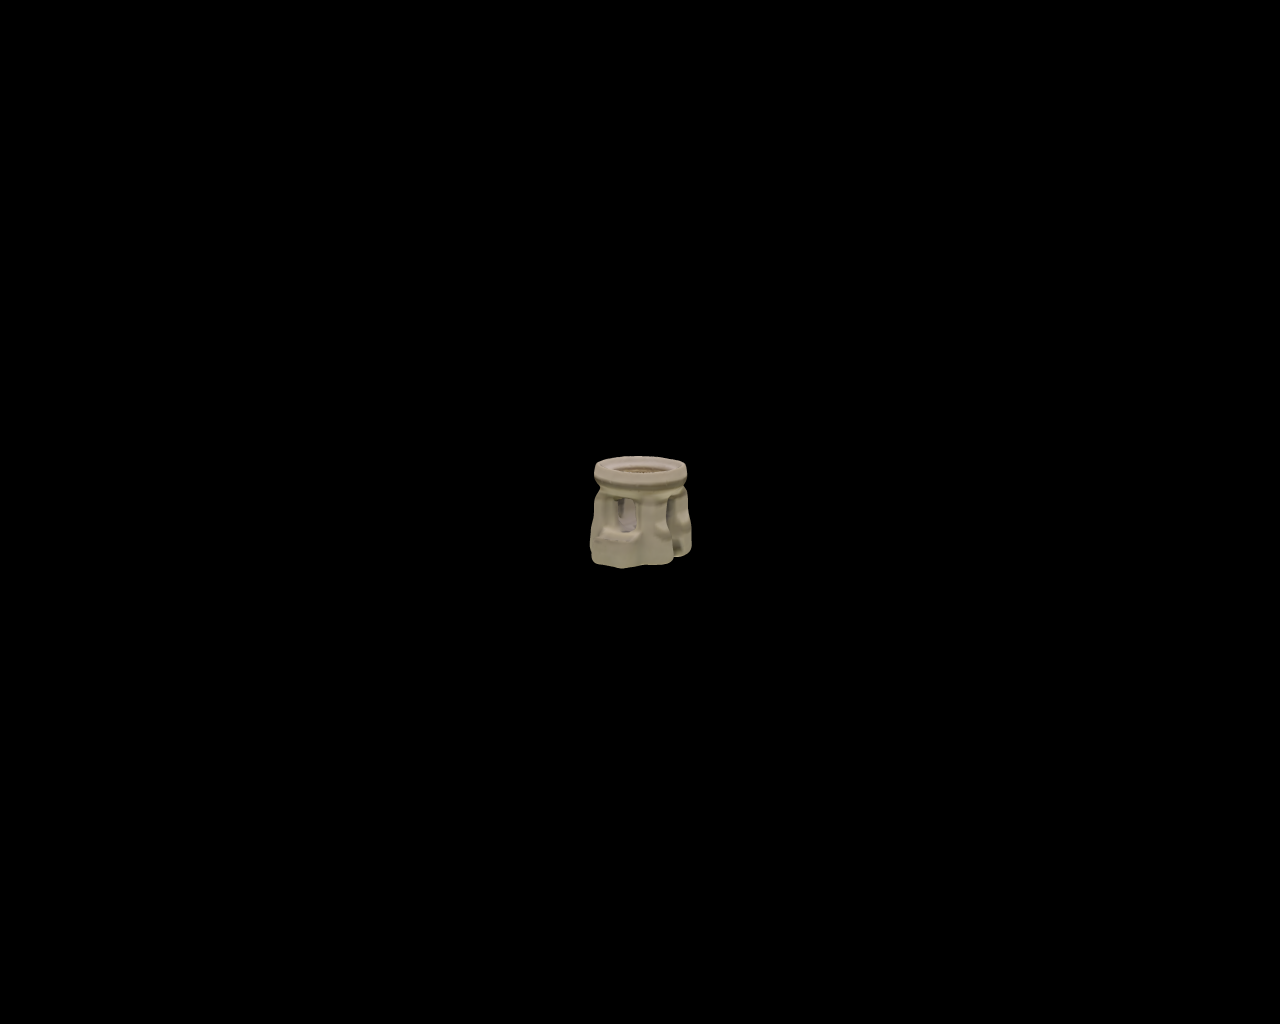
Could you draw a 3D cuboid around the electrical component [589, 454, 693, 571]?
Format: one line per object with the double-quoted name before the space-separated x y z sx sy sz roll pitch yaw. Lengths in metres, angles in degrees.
"electrical component" 0.001 -0.003 0.650 0.058 0.057 0.078 8 16 31
